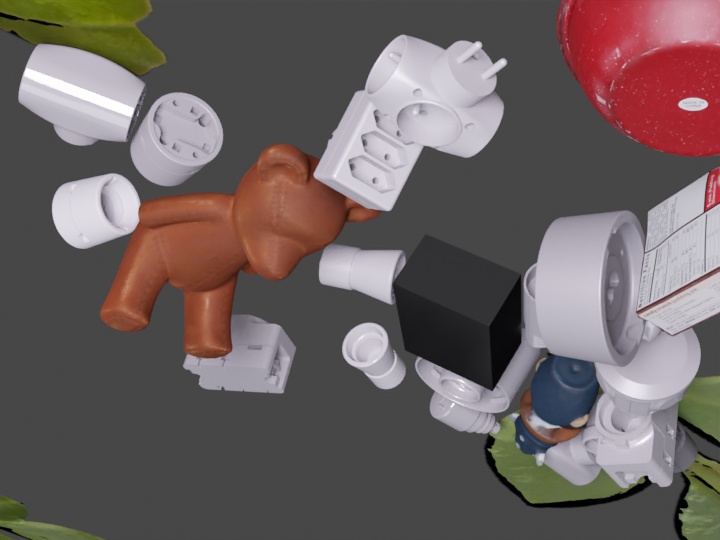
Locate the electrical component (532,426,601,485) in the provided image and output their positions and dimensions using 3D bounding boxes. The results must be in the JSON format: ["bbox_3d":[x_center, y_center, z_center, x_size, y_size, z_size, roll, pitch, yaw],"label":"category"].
[{"bbox_3d":[0.212,0.171,1.044,0.079,0.044,0.077,-18,136,42],"label":"electrical component"}]

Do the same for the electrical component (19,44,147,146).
[{"bbox_3d":[-0.197,-0.114,0.762,0.077,0.043,0.079,20,149,-9],"label":"electrical component"}]

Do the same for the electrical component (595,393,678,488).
[{"bbox_3d":[0.239,0.135,0.930,0.050,0.089,0.056,-10,141,35],"label":"electrical component"}]

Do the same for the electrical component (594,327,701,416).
[{"bbox_3d":[0.224,0.072,0.847,0.080,0.080,0.051,6,153,14],"label":"electrical component"}]

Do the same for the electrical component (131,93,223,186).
[{"bbox_3d":[-0.132,-0.091,0.763,0.055,0.055,0.047,28,150,-20],"label":"electrical component"}]

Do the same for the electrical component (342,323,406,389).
[{"bbox_3d":[0.016,0.082,0.990,0.044,0.044,0.065,-1,150,25],"label":"electrical component"}]

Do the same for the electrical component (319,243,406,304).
[{"bbox_3d":[0.000,0.000,0.865,0.065,0.044,0.044,11,149,15],"label":"electrical component"}]

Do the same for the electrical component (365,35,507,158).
[{"bbox_3d":[0.056,-0.113,0.655,0.077,0.044,0.079,29,146,-22],"label":"electrical component"}]

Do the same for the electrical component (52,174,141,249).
[{"bbox_3d":[-0.210,-0.048,0.864,0.047,0.055,0.055,-12,140,31],"label":"electrical component"}]

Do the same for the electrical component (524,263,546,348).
[{"bbox_3d":[0.151,0.032,0.848,0.043,0.043,0.081,7,148,13],"label":"electrical component"}]

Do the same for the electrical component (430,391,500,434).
[{"bbox_3d":[0.104,0.137,1.040,0.078,0.040,0.040,31,145,-25],"label":"electrical component"}]

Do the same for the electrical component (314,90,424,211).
[{"bbox_3d":[0.002,-0.080,0.719,0.047,0.065,0.077,29,175,-22],"label":"electrical component"}]

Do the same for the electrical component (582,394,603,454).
[{"bbox_3d":[0.227,0.142,0.989,0.040,0.046,0.040,11,149,7],"label":"electrical component"}]

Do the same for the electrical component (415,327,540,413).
[{"bbox_3d":[0.101,0.080,0.950,0.099,0.064,0.099,23,154,12],"label":"electrical component"}]

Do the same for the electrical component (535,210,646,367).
[{"bbox_3d":[0.158,0.012,0.756,0.060,0.108,0.108,2,147,32],"label":"electrical component"}]

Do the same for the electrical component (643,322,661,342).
[{"bbox_3d":[0.201,0.025,0.816,0.062,0.048,0.048,15,150,15],"label":"electrical component"}]

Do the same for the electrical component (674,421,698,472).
[{"bbox_3d":[0.282,0.156,0.994,0.040,0.040,0.078,-11,140,36],"label":"electrical component"}]

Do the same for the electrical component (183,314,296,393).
[{"bbox_3d":[-0.113,0.079,1.024,0.089,0.055,0.050,0,146,23],"label":"electrical component"}]
